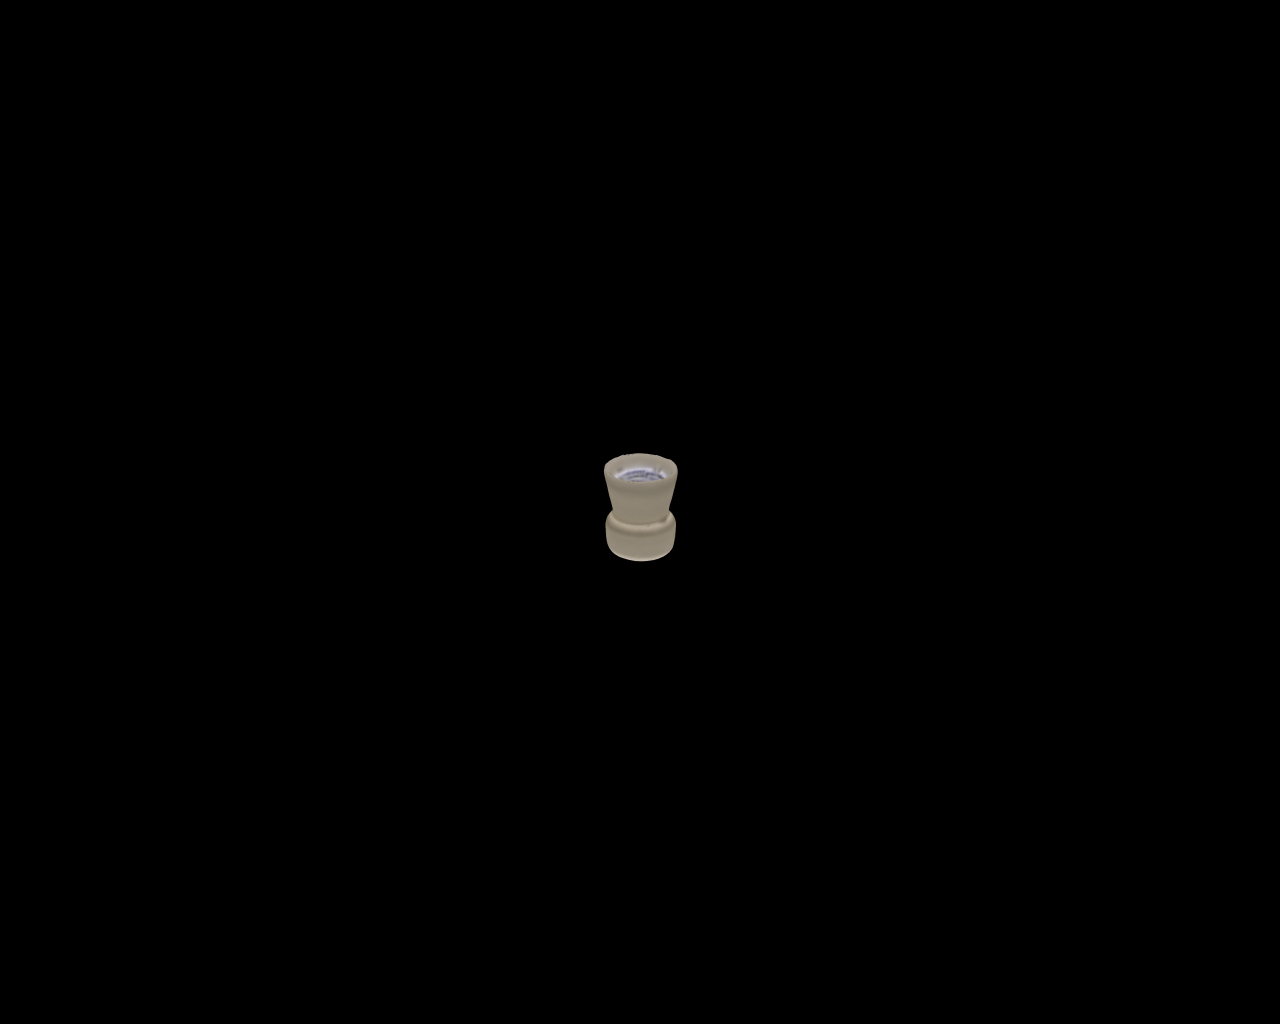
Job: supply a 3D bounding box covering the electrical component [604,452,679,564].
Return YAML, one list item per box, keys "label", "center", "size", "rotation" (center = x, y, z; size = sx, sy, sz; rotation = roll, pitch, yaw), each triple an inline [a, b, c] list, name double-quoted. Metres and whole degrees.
- label: "electrical component"
  center: [0.001, -0.003, 0.650]
  size: [0.045, 0.055, 0.045]
  rotation: [0, 27, 0]
